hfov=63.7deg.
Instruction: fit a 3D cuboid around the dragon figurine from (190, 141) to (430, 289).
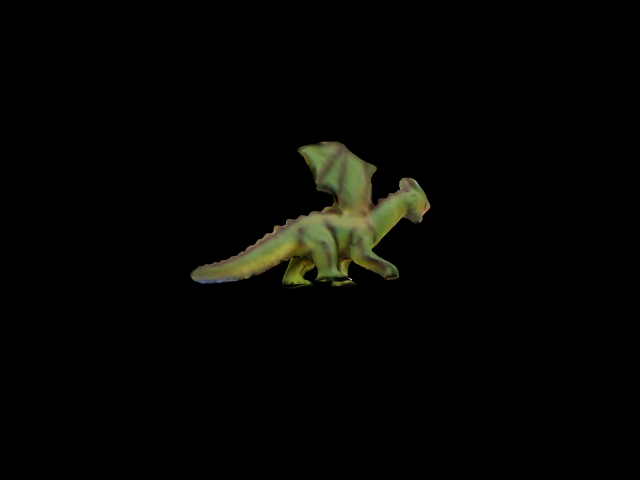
[{"bbox_3d":[0.003,-0.043,0.850,0.410,0.245,0.121,3,-11,-16],"label":"dragon figurine"}]
